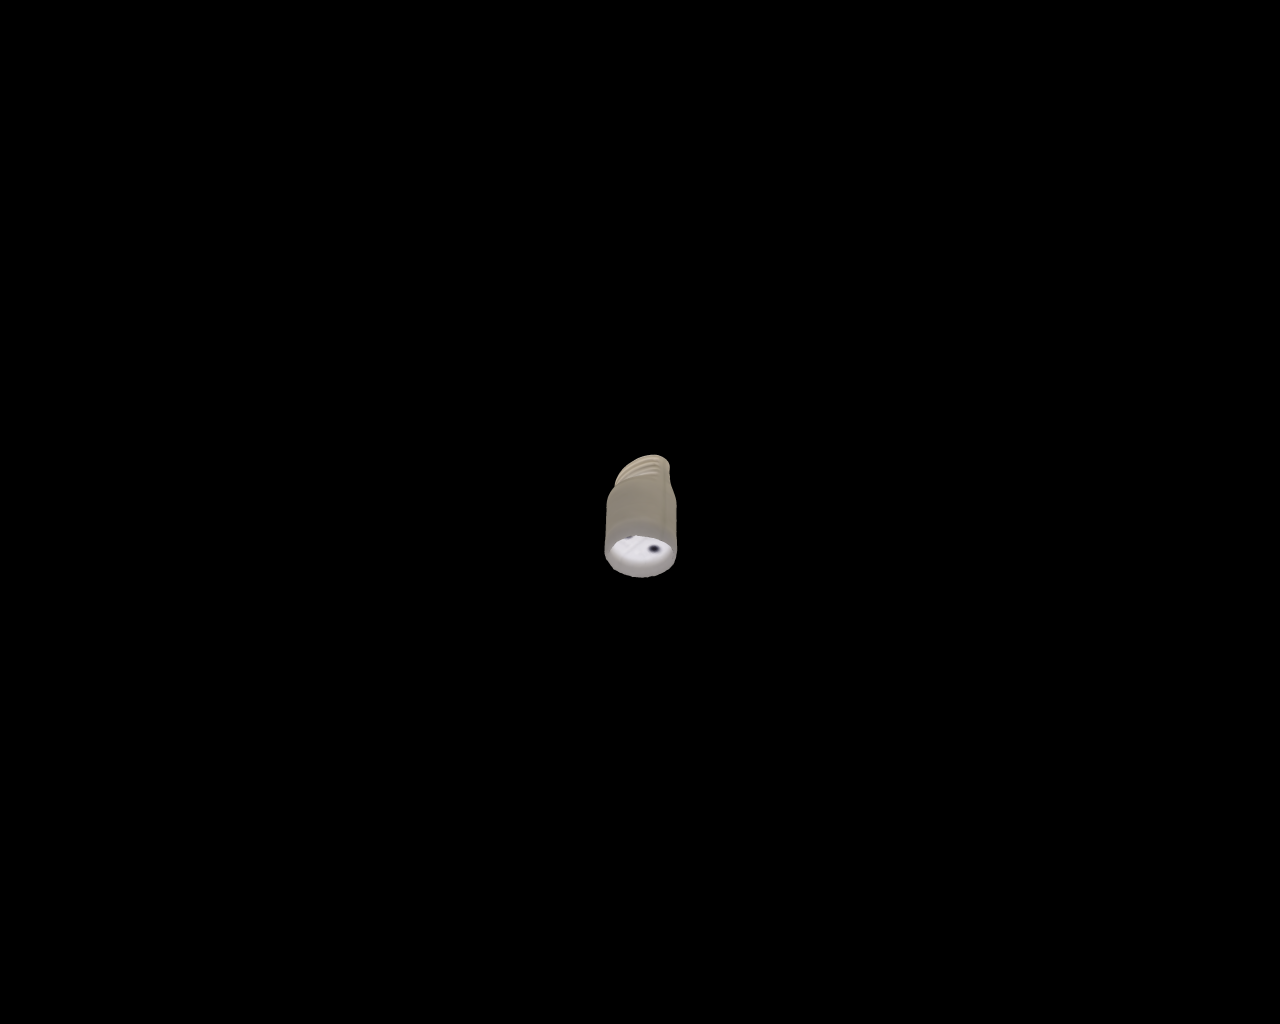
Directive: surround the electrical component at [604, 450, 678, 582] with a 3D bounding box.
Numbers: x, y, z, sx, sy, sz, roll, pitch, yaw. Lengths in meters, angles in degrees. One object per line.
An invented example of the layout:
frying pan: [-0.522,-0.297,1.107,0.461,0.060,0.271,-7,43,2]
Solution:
electrical component: [0.001,-0.003,0.650,0.043,0.081,0.043,0,-42,0]
